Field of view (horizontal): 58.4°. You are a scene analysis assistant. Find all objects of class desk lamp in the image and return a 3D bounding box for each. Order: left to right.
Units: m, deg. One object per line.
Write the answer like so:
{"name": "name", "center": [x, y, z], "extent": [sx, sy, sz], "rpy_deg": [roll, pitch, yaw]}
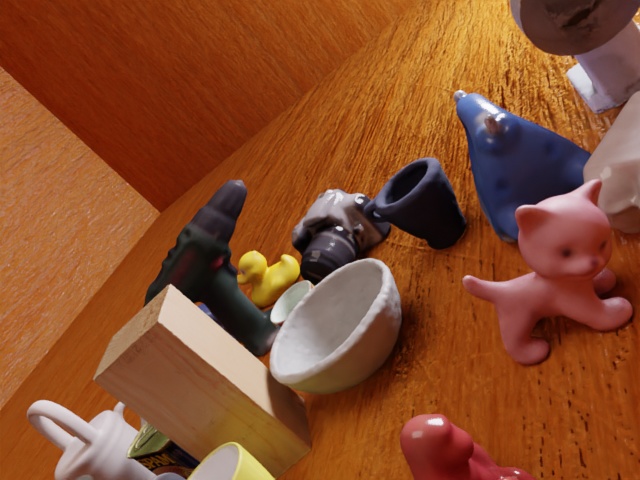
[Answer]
{"name": "desk lamp", "center": [0.279, -0.246, 0.615], "extent": [0.117, 0.214, 0.203], "rpy_deg": [-35, 21, 25]}

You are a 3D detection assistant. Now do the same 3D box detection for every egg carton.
{"name": "egg carton", "center": [0.284, -0.072, 0.459], "extent": [0.150, 0.069, 0.107], "rpy_deg": [-51, 20, -18]}

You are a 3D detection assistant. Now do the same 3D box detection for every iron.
{"name": "iron", "center": [0.190, -0.106, 0.616], "extent": [0.118, 0.142, 0.258], "rpy_deg": [-39, 19, 16]}

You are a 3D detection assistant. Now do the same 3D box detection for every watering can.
{"name": "watering can", "center": [-0.290, 0.275, 0.725], "extent": [0.100, 0.194, 0.173], "rpy_deg": [-36, 21, 24]}

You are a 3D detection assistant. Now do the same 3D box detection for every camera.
{"name": "camera", "center": [0.008, 0.003, 0.829], "extent": [0.142, 0.101, 0.137], "rpy_deg": [-24, 27, 46]}

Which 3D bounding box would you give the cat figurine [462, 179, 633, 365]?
{"name": "cat figurine", "center": [0.170, 0.018, 0.432], "extent": [0.127, 0.118, 0.067], "rpy_deg": [-35, 21, 26]}

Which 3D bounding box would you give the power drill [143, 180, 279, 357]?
{"name": "power drill", "center": [-0.129, 0.059, 0.825], "extent": [0.230, 0.209, 0.075], "rpy_deg": [-47, 19, -9]}

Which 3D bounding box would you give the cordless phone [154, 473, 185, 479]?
{"name": "cordless phone", "center": [-0.058, 0.238, 0.333], "extent": [0.094, 0.185, 0.147], "rpy_deg": [-31, 23, 35]}

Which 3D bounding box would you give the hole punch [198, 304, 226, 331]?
{"name": "hole punch", "center": [-0.171, 0.125, 0.959], "extent": [0.101, 0.091, 0.108], "rpy_deg": [-52, 20, -22]}

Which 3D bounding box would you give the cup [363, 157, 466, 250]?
{"name": "cup", "center": [0.117, -0.030, 0.681], "extent": [0.117, 0.095, 0.092], "rpy_deg": [-28, 25, 40]}

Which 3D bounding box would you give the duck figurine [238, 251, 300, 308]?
{"name": "duck figurine", "center": [-0.093, 0.053, 0.957], "extent": [0.104, 0.086, 0.077], "rpy_deg": [-39, 20, 16]}

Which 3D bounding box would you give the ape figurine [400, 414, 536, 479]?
{"name": "ape figurine", "center": [0.088, 0.147, 0.368], "extent": [0.076, 0.092, 0.077], "rpy_deg": [-40, 19, 13]}

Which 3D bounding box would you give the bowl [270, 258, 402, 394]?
{"name": "bowl", "center": [0.029, 0.104, 0.613], "extent": [0.167, 0.075, 0.167], "rpy_deg": [-39, 19, 17]}
